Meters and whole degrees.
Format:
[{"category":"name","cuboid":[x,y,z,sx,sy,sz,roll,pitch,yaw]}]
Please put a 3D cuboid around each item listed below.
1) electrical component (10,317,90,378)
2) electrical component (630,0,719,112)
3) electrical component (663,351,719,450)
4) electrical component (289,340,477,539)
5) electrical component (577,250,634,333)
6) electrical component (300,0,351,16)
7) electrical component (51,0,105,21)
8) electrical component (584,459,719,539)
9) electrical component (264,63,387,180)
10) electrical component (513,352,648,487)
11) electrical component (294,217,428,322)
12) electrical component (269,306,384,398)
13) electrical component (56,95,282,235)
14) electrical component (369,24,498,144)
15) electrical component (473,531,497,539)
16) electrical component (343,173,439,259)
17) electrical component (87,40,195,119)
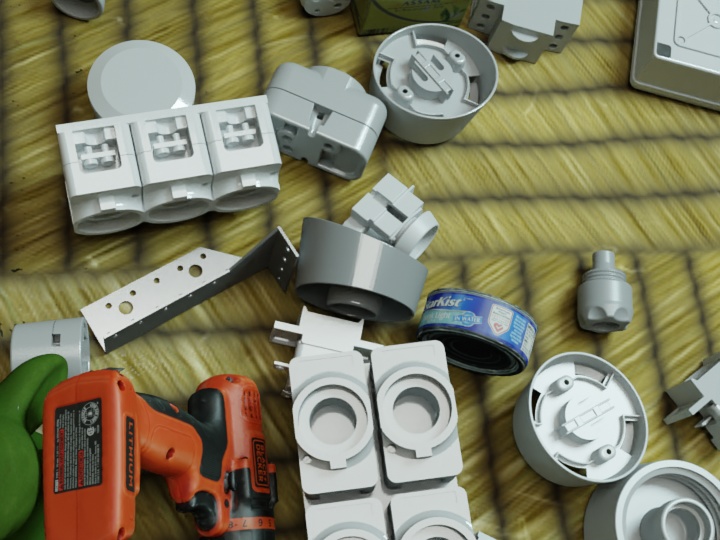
[{"category":"electrical component","cuboid":[-0.215,0.061,0.748,0.047,0.055,0.055,-2,70,-8]},{"category":"electrical component","cuboid":[0.301,-0.205,0.947,0.109,0.056,0.108,14,68,-6]},{"category":"electrical component","cuboid":[0.282,0.102,0.836,0.081,0.042,0.063,-34,81,-20]},{"category":"electrical component","cuboid":[0.015,0.147,0.707,0.105,0.060,0.186,-7,73,-3]},{"category":"electrical component","cuboid":[0.193,0.016,0.850,0.043,0.043,0.062,7,67,-8]},{"category":"electrical component","cuboid":[-0.033,-0.248,0.905,0.045,0.045,0.055,-9,72,-14]},{"category":"electrical component","cuboid":[-0.220,-0.241,0.869,0.044,0.044,0.065,15,63,-5]},{"category":"electrical component","cuboid":[0.225,0.190,0.781,0.108,0.060,0.108,4,69,-10]},{"category":"electrical component","cuboid":[-0.031,-0.121,0.852,0.095,0.053,0.059,23,67,-2]},{"category":"electrical component","cuboid":[0.163,0.112,0.796,0.099,0.064,0.099,4,69,-10]},{"category":"electrical component","cuboid":[0.000,0.000,0.791,0.099,0.099,0.064,14,74,-6]},{"category":"electrical component","cuboid":[-0.028,0.066,0.789,0.081,0.042,0.063,13,71,-5]},{"category":"electrical component","cuboid":[-0.140,-0.072,0.791,0.150,0.089,0.061,-11,78,-15]},{"category":"electrical component","cuboid":[0.057,-0.153,0.876,0.099,0.064,0.099,4,69,-10]},{"category":"electrical component","cuboid":[0.066,0.210,0.751,0.066,0.048,0.055,26,59,0]},{"category":"electrical component","cuboid":[0.027,-0.036,0.837,0.055,0.048,0.066,39,67,13]},{"category":"electrical component","cuboid":[-0.169,-0.132,0.831,0.080,0.051,0.080,4,69,-10]}]
